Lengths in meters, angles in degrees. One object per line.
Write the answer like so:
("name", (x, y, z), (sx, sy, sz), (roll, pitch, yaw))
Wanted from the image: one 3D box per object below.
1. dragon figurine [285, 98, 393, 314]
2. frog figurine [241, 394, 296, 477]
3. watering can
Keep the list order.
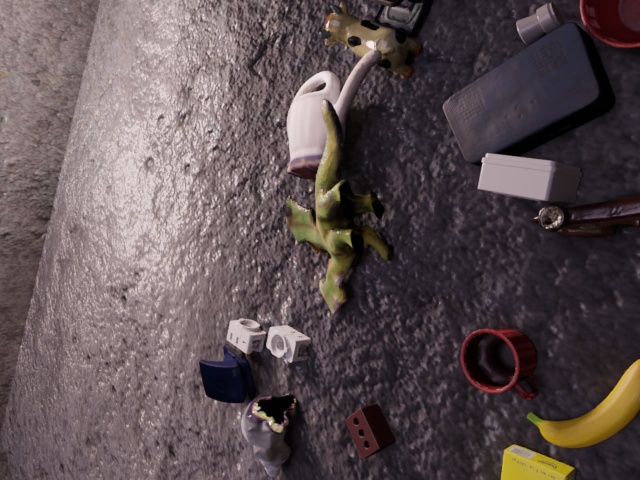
("dragon figurine", (0.003, -0.051, 1.014), (0.241, 0.123, 0.408), (-9, 99, 47))
("frog figurine", (-0.118, 0.428, 1.129), (0.140, 0.122, 0.157), (-106, 28, -65))
("watering can", (0.013, -0.241, 1.048), (0.346, 0.104, 0.225), (-5, 82, 61))
